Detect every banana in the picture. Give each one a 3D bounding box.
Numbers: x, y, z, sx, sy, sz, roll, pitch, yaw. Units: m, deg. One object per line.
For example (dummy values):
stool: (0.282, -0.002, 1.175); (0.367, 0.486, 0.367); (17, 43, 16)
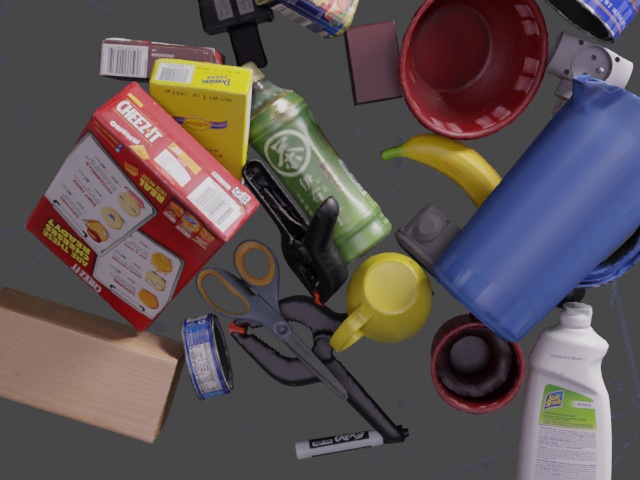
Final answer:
banana: (0.155, -0.047, 1.090); (0.198, 0.037, 0.070); (42, 101, -4)

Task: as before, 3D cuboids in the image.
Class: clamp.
clamp: (0.012, 0.102, 1.110); (0.210, 0.036, 0.164); (18, 87, 3)
clamp: (-0.007, 0.001, 1.033); (0.039, 0.120, 0.171); (-41, 129, -17)

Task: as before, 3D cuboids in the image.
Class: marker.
marker: (0.034, 0.214, 1.132); (0.121, 0.020, 0.020); (-10, 96, 3)

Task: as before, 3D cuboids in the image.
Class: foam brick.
foam brick: (0.054, -0.177, 1.069); (0.051, 0.053, 0.078); (-8, 96, 2)

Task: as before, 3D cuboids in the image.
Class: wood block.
wood block: (-0.249, 0.126, 1.094); (0.206, 0.090, 0.091); (17, 97, 0)

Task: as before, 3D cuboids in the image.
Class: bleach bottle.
bleach bottle: (0.256, 0.188, 1.086); (0.102, 0.068, 0.251); (4, 103, 3)

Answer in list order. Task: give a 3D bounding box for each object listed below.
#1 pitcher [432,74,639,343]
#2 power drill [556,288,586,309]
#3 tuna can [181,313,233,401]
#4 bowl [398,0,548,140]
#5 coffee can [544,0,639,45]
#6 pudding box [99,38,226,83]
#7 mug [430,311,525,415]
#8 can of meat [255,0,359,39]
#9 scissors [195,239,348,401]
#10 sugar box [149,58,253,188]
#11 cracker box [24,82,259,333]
pitcher: (0.228, -0.019, 0.995); (0.149, 0.145, 0.243); (43, 95, 15)
power drill: (0.322, -0.017, 1.078); (0.187, 0.057, 0.184); (4, 97, 1)
tuna can: (-0.115, 0.119, 1.092); (0.034, 0.086, 0.086); (-14, 96, 1)
bowl: (0.141, -0.183, 1.048); (0.162, 0.055, 0.162); (-8, 113, -18)
coffee can: (0.287, -0.275, 1.026); (0.103, 0.103, 0.140); (39, 96, -3)
pudding box: (-0.153, -0.173, 1.057); (0.113, 0.090, 0.039); (6, 95, 1)
mug: (0.157, 0.110, 1.085); (0.093, 0.081, 0.117); (3, 97, 1)
can of meat: (-0.004, -0.258, 1.038); (0.083, 0.058, 0.102); (25, 77, -27)
scissors: (-0.034, 0.072, 1.088); (0.202, 0.016, 0.096); (29, 80, 15)
sugar box: (-0.117, -0.091, 1.038); (0.093, 0.048, 0.176); (7, 135, 1)
cracker box: (-0.175, -0.025, 1.027); (0.164, 0.072, 0.214); (43, 139, -3)
